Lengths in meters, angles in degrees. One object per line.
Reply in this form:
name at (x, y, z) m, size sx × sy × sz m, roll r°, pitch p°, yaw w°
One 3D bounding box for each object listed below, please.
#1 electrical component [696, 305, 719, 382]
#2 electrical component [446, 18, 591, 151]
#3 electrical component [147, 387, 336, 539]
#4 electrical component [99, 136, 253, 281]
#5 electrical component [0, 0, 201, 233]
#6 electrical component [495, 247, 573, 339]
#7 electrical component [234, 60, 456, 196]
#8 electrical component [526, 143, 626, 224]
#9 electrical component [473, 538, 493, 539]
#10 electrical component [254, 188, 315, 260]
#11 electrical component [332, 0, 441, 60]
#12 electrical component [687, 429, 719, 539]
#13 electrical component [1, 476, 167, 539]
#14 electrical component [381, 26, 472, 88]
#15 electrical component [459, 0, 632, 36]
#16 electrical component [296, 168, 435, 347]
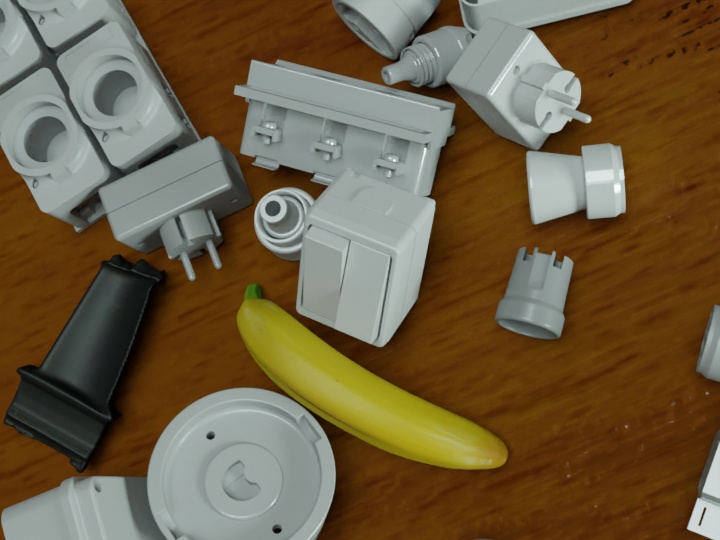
electrical component at (0.224, 0.046, 0.609) m, size 0.055 × 0.045 × 0.045 m, roll 15°, pitch 83°, yaw 15°
electrical component at (0.104, -0.105, 0.637) m, size 0.077 × 0.066 × 0.047 m, roll 33°, pitch 88°, yaw 45°
electrical component at (-0.068, 0.131, 0.643) m, size 0.108 × 0.060 × 0.108 m, roll 0°, pitch 62°, yaw -1°
electrical component at (-0.112, -0.031, 0.693) m, size 0.083 × 0.047 × 0.075 m, roll -24°, pitch 76°, yaw 7°
electrical component at (-0.200, -0.135, 0.724) m, size 0.105 × 0.060 × 0.186 m, roll -32°, pitch 75°, yaw 5°
electrical component at (0.106, 0.014, 0.644) m, size 0.040 × 0.040 × 0.046 m, roll 14°, pitch 77°, yaw 14°
electrical component at (-0.010, -0.087, 0.672) m, size 0.121 × 0.079 × 0.063 m, roll 17°, pitch 105°, yaw 14°
electrical component at (0.130, -0.052, 0.647) m, size 0.055 × 0.045 × 0.045 m, roll -5°, pitch 79°, yaw 11°
electrical component at (0.068, 0.177, 0.613) m, size 0.045 × 0.055 × 0.045 m, roll -2°, pitch 80°, yaw 12°
electrical component at (-0.046, -0.031, 0.671) m, size 0.043 × 0.062 × 0.043 m, roll -2°, pitch 79°, yaw 12°
electrical component at (0.018, -0.171, 0.688) m, size 0.055 × 0.055 × 0.047 m, roll 40°, pitch 86°, yaw 16°
electrical component at (0.212, 0.111, 0.590) m, size 0.042 × 0.064 × 0.081 m, roll 20°, pitch 85°, yaw 14°
electrical component at (-0.148, 0.164, 0.631) m, size 0.057 × 0.113 × 0.078 m, roll -23°, pitch 74°, yaw 10°
electrical component at (0.042, -0.130, 0.675) m, size 0.061 × 0.035 × 0.035 m, roll -23°, pitch 74°, yaw -23°
electrical component at (0.113, -0.198, 0.670) m, size 0.113 × 0.057 × 0.078 m, roll -12°, pitch 78°, yaw 10°
electrical component at (0.000, 0.000, 0.642) m, size 0.062 × 0.096 × 0.061 m, roll 22°, pitch 43°, yaw 15°
